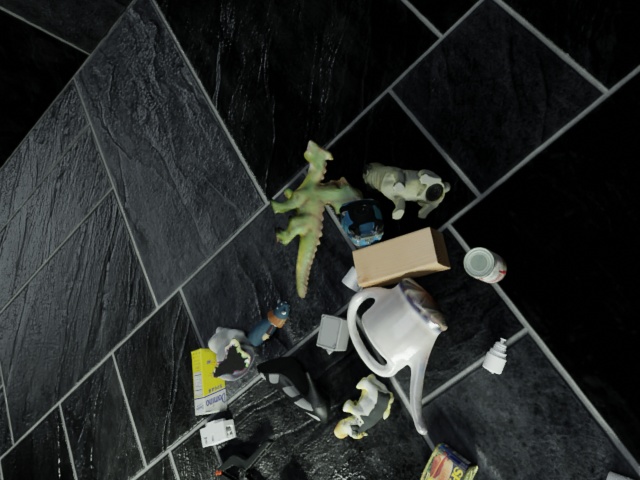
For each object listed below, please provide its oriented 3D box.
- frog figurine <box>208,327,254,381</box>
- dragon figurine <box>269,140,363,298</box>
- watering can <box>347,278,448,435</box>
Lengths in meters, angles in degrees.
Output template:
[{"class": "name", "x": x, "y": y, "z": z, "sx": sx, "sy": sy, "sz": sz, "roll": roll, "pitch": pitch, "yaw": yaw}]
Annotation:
[{"class": "frog figurine", "x": -0.257, "y": 0.319, "z": 1.473, "sx": 0.160, "sy": 0.122, "sz": 0.137, "roll": -157, "pitch": 78, "yaw": -70}, {"class": "dragon figurine", "x": 0.004, "y": -0.070, "z": 1.397, "sx": 0.241, "sy": 0.121, "sz": 0.414, "roll": -18, "pitch": 77, "yaw": 19}, {"class": "watering can", "x": 0.199, "y": 0.236, "z": 1.178, "sx": 0.222, "sy": 0.103, "sz": 0.354, "roll": -45, "pitch": 57, "yaw": 15}]
